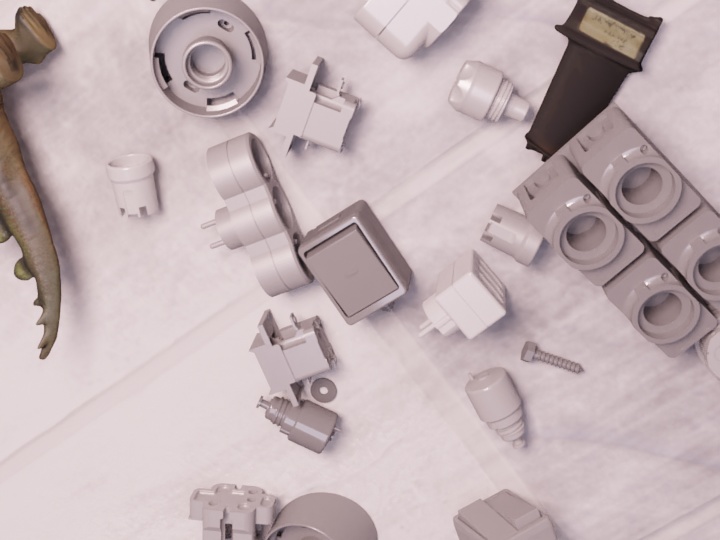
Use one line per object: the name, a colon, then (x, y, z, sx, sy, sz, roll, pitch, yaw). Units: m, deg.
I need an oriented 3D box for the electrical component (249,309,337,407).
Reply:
electrical component: (-0.058, 0.073, 0.950, 0.064, 0.042, 0.081, -20, 106, 11)

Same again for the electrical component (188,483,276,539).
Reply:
electrical component: (-0.119, 0.238, 1.005, 0.078, 0.058, 0.057, 4, 106, 6)

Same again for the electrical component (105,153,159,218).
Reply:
electrical component: (-0.193, -0.072, 0.920, 0.040, 0.040, 0.046, -3, 114, 8)

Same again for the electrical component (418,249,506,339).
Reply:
electrical component: (0.079, 0.031, 0.906, 0.077, 0.065, 0.047, -38, 100, 17)

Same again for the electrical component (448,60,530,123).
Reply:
electrical component: (0.104, -0.138, 0.858, 0.062, 0.043, 0.043, 24, 110, -2)

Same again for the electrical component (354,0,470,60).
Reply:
electrical component: (0.049, -0.213, 0.834, 0.059, 0.053, 0.095, 41, 108, -7)

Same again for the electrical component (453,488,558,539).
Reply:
electrical component: (0.128, 0.237, 0.958, 0.062, 0.096, 0.061, -25, 106, -16)

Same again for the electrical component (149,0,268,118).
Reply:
electrical component: (-0.125, -0.175, 0.876, 0.099, 0.064, 0.099, -2, 116, -5)

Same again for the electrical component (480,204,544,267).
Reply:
electrical component: (0.128, -0.030, 0.894, 0.046, 0.040, 0.040, 26, 110, 5)

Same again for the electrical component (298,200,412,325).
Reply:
electrical component: (0.000, 0.000, 0.908, 0.062, 0.061, 0.096, -31, 102, 16)

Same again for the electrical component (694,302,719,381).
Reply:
electrical component: (0.322, 0.059, 0.893, 0.080, 0.051, 0.080, 2, 109, 6)

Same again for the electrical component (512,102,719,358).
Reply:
electrical component: (0.226, -0.026, 0.850, 0.186, 0.060, 0.105, 41, 109, -21)

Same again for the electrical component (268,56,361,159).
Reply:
electrical component: (-0.036, -0.128, 0.879, 0.064, 0.042, 0.081, 21, 111, -2)

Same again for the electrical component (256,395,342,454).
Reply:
electrical component: (-0.056, 0.135, 0.971, 0.078, 0.040, 0.040, 25, 110, -2)

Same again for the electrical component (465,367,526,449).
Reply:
electrical component: (0.123, 0.122, 0.944, 0.040, 0.040, 0.078, -25, 104, 14)

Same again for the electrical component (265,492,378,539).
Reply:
electrical component: (-0.040, 0.263, 1.012, 0.099, 0.064, 0.099, 8, 113, 19)

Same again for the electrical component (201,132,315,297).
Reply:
electrical component: (-0.098, -0.040, 0.911, 0.074, 0.052, 0.138, -20, 104, 13)
